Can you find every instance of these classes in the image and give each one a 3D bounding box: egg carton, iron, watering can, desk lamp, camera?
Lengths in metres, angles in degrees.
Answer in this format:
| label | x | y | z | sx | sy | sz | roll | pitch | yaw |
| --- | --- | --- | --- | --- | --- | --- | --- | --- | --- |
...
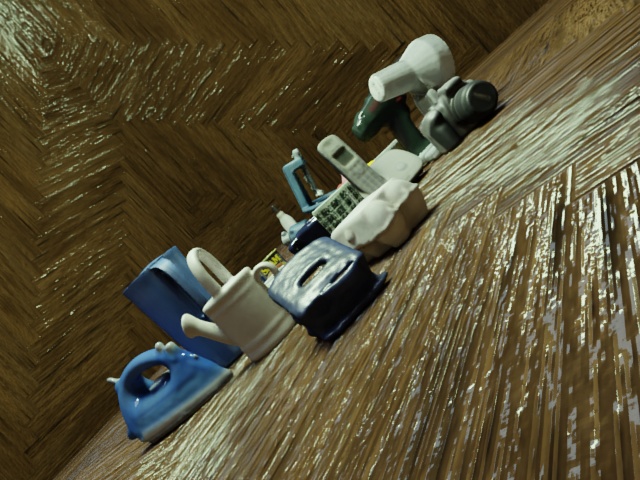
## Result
| label | x | y | z | sx | sy | sz | roll | pitch | yaw |
| --- | --- | --- | --- | --- | --- | --- | --- | --- | --- |
| egg carton | 0.080 | -0.023 | 0.803 | 0.107 | 0.069 | 0.150 | -47 | 5 | -30 |
| iron | -0.271 | 0.245 | 1.002 | 0.258 | 0.141 | 0.119 | -41 | 6 | 31 |
| watering can | -0.141 | 0.094 | 0.896 | 0.173 | 0.194 | 0.101 | -45 | 5 | -11 |
| desk lamp | 0.216 | -0.297 | 1.197 | 0.203 | 0.213 | 0.118 | -46 | 5 | -20 |
| camera | 0.262 | -0.250 | 1.073 | 0.143 | 0.101 | 0.137 | -44 | 5 | -2 |

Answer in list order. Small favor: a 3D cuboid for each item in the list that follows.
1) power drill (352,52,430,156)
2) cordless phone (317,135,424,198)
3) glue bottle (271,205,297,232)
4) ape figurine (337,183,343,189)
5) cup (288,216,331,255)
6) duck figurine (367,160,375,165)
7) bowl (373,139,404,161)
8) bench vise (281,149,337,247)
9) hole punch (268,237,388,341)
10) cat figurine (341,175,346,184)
| label | x | y | z | sx | sy | sz | roll | pitch | yaw |
| --- | --- | --- | --- | --- | --- | --- | --- | --- | --- |
| power drill | 0.192 | -0.281 | 1.291 | 0.230 | 0.208 | 0.075 | -45 | 5 | -9 |
| cordless phone | 0.096 | -0.152 | 1.112 | 0.148 | 0.185 | 0.094 | -46 | 5 | -25 |
| glue bottle | -0.073 | -0.032 | 1.583 | 0.037 | 0.173 | 0.078 | -43 | 5 | 5 |
| ape figurine | 0.080 | -0.101 | 1.383 | 0.077 | 0.092 | 0.076 | -41 | 5 | 28 |
| cup | 0.009 | 0.004 | 1.026 | 0.118 | 0.095 | 0.091 | -46 | 5 | -20 |
| duck figurine | 0.135 | -0.138 | 1.265 | 0.077 | 0.086 | 0.104 | -44 | 5 | -5 |
| bowl | 0.190 | -0.197 | 1.397 | 0.167 | 0.075 | 0.167 | -44 | 5 | 5 |
| bench vise | -0.023 | -0.078 | 1.263 | 0.207 | 0.220 | 0.121 | -44 | 5 | 0 |
| hole punch | 0.006 | 0.050 | 0.658 | 0.109 | 0.091 | 0.101 | -45 | 5 | -14 |
| cat figurine | 0.100 | -0.149 | 1.481 | 0.067 | 0.118 | 0.128 | -42 | 5 | 23 |
